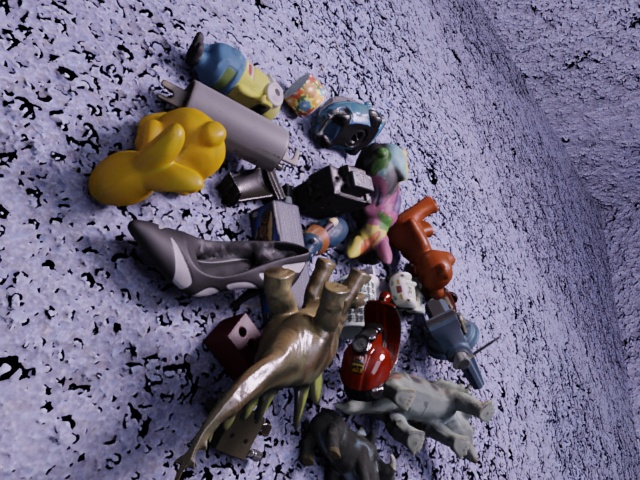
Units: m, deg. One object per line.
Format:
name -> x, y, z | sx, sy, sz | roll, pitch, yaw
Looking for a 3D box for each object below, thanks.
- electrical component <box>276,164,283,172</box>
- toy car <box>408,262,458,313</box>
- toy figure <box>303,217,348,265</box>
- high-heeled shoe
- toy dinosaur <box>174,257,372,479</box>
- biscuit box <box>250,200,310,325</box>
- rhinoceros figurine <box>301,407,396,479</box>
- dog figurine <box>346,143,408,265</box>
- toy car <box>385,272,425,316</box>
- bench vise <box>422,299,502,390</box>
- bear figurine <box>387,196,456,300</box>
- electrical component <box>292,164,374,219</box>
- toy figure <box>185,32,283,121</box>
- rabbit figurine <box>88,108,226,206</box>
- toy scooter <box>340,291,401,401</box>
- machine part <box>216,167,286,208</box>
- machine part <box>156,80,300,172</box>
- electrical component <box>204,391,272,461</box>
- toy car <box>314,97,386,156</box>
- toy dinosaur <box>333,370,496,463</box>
electrical component -> -0.099, -0.163, 0.948 | 0.094, 0.021, 0.063 | 33, 50, -39
toy car -> 0.270, 0.118, 1.250 | 0.202, 0.053, 0.089 | 48, 38, -23
toy figure -> -0.001, -0.001, 0.959 | 0.154, 0.058, 0.064 | -29, 118, -57
high-heeled shoe -> -0.123, 0.012, 0.725 | 0.248, 0.145, 0.086 | 44, 9, -45
toy dinosaur -> -0.029, 0.137, 0.693 | 0.471, 0.105, 0.198 | -11, 115, -65
biscuit box -> -0.061, 0.042, 0.863 | 0.062, 0.059, 0.202 | 10, 65, -50
rhinoceros figurine -> 0.048, 0.341, 0.851 | 0.190, 0.073, 0.112 | 48, 31, -23
dog figurine -> 0.108, -0.058, 1.047 | 0.109, 0.191, 0.219 | 10, 52, 1
toy car -> 0.179, 0.112, 1.098 | 0.201, 0.056, 0.073 | 31, 46, -67
bench vise -> 0.295, 0.233, 1.130 | 0.240, 0.129, 0.224 | 59, -3, -22
bear figurine -> 0.236, 0.019, 1.146 | 0.132, 0.120, 0.196 | -26, 51, -18
electrical component -> 0.027, -0.086, 0.975 | 0.115, 0.134, 0.058 | 6, 67, -48
toy figure -> -0.141, -0.266, 0.899 | 0.180, 0.089, 0.082 | 27, 65, -32
rabbit figurine -> -0.207, -0.093, 0.693 | 0.173, 0.163, 0.121 | -33, 117, -34
toy scooter -> 0.087, 0.159, 0.846 | 0.184, 0.075, 0.135 | -30, 126, -61
machine part -> -0.109, -0.087, 0.886 | 0.139, 0.039, 0.084 | -15, 91, -55
machine part -> -0.136, -0.173, 0.833 | 0.243, 0.079, 0.079 | 25, 54, -28
electrical component -> -0.110, 0.246, 0.719 | 0.102, 0.045, 0.078 | 31, 79, -36
toy car -> 0.049, -0.248, 1.123 | 0.161, 0.109, 0.103 | -2, 51, -40
toy dinosaur -> 0.158, 0.291, 0.959 | 0.404, 0.192, 0.131 | 26, 81, -25
